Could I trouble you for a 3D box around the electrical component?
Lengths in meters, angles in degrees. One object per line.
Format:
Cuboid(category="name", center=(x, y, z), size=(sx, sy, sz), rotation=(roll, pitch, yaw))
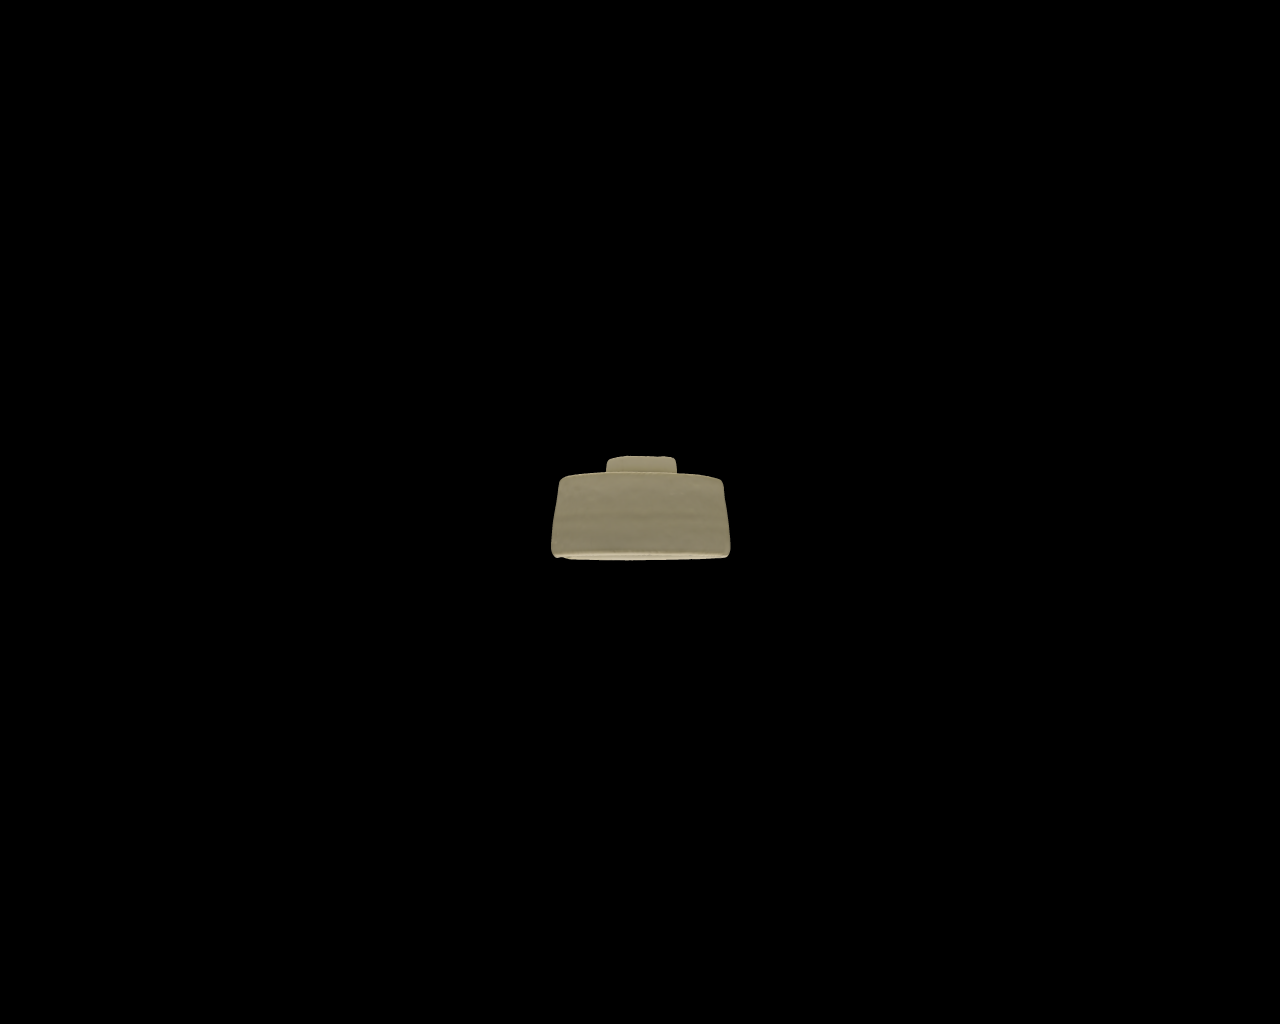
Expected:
Cuboid(category="electrical component", center=(0.001, -0.003, 0.650), size=(0.108, 0.060, 0.108), rotation=(0, -4, 0))
